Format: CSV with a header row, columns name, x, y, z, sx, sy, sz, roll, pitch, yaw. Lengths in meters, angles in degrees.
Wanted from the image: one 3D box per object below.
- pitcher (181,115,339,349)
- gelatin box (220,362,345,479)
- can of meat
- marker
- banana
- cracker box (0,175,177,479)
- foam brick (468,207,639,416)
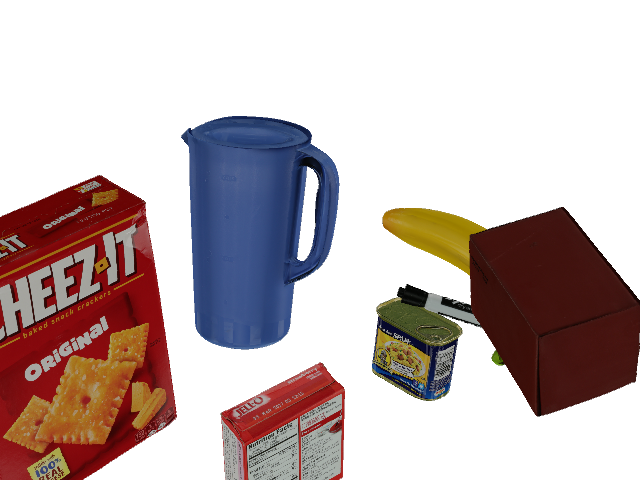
name,x,y,z,sx,sy,sz,roll,pitch,yaw
pitcher,-0.072,-0.007,1.165,0.144,0.243,0.149,-4,22,-19
gelatin box,-0.022,0.126,0.654,0.073,0.089,0.030,-24,46,-26
can of meat,0.109,0.127,1.233,0.057,0.084,0.102,-20,36,-41
marker,0.131,0.067,1.015,0.121,0.020,0.020,18,1,4
banana,0.116,0.019,0.803,0.069,0.037,0.198,-10,33,-19
cracker box,-0.199,0.082,0.807,0.072,0.214,0.163,26,41,38
foam brick,0.107,0.031,0.496,0.051,0.053,0.078,-15,40,-8
